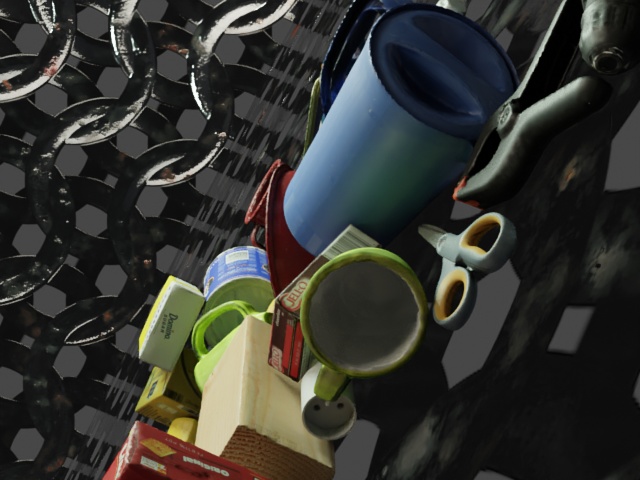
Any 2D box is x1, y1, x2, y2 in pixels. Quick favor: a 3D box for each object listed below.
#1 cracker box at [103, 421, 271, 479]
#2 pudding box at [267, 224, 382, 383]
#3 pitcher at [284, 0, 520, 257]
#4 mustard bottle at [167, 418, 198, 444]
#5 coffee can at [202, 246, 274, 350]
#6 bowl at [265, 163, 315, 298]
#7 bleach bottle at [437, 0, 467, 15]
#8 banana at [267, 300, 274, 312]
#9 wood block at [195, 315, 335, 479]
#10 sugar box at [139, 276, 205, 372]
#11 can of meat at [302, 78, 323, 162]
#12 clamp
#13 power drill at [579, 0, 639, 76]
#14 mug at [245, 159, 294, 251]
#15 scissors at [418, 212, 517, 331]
[{"bbox_3d":[-0.111,0.259,0.780,0.214,0.164,0.072,-60,14,15],"label":"cracker box"},{"bbox_3d":[0.003,0.054,0.908,0.113,0.039,0.090,-42,-24,-35],"label":"pudding box"},{"bbox_3d":[0.052,-0.087,0.923,0.243,0.145,0.149,127,162,-52],"label":"pitcher"},{"bbox_3d":[-0.183,0.307,1.252,0.096,0.058,0.191,-32,32,64],"label":"mustard bottle"},{"bbox_3d":[-0.086,0.073,1.247,0.103,0.102,0.140,-60,11,10],"label":"coffee can"},{"bbox_3d":[-0.007,0.001,1.074,0.162,0.055,0.162,-4,-90,-77],"label":"bowl"},{"bbox_3d":[0.077,-0.159,1.174,0.251,0.068,0.102,-52,15,33],"label":"bleach bottle"},{"bbox_3d":[-0.024,0.032,1.176,0.037,0.069,0.197,-18,42,31],"label":"banana"},{"bbox_3d":[-0.048,0.160,0.919,0.091,0.090,0.206,-59,11,16],"label":"wood block"},{"bbox_3d":[-0.175,0.094,1.240,0.176,0.048,0.093,175,120,-82],"label":"sugar box"},{"bbox_3d":[0.034,-0.115,1.125,0.057,0.084,0.102,-33,-46,-67],"label":"can of meat"},{"bbox_3d":[0.148,-0.092,0.752,0.172,0.039,0.120,-50,16,48],"label":"clamp"},{"bbox_3d":[0.224,-0.205,0.632,0.188,0.057,0.184,-47,19,52],"label":"power drill"},{"bbox_3d":[-0.044,-0.033,1.361,0.117,0.081,0.093,-65,11,-13],"label":"mug"},{"bbox_3d":[0.092,0.022,0.800,0.096,0.016,0.202,-65,11,-10],"label":"scissors"}]
